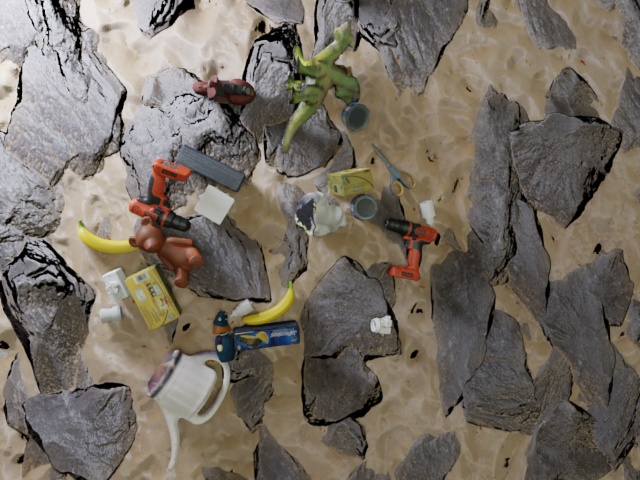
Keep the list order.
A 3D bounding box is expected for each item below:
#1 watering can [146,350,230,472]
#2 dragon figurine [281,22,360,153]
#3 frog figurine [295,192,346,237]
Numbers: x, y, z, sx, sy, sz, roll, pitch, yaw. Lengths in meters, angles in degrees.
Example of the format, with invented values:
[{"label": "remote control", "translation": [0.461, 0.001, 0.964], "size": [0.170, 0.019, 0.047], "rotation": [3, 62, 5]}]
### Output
[{"label": "watering can", "translation": [-0.413, 0.477, 1.524], "size": [0.223, 0.103, 0.353], "rotation": [36, 68, -15]}, {"label": "dragon figurine", "translation": [0.017, -0.455, 1.566], "size": [0.243, 0.123, 0.406], "rotation": [5, 103, -21]}, {"label": "frog figurine", "translation": [0.005, -0.081, 1.603], "size": [0.160, 0.122, 0.137], "rotation": [-9, 90, -48]}]
